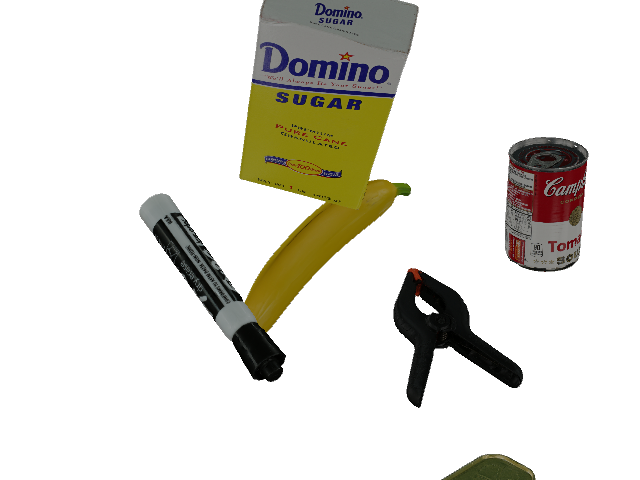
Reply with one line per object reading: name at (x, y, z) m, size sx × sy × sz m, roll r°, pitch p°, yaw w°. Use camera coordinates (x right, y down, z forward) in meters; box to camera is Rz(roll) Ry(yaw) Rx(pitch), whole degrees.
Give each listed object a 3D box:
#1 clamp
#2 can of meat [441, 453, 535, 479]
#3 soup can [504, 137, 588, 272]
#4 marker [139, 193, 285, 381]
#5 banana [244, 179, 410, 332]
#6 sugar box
clamp at (0.133, 0.097, 1.095) m, size 0.120 × 0.171 × 0.039 m, roll 2°, pitch -44°, yaw -13°
can of meat at (0.131, 0.240, 0.889) m, size 0.101 × 0.084 × 0.058 m, roll -21°, pitch 28°, yaw -35°
soup can at (0.199, -0.032, 0.948) m, size 0.068 × 0.102 × 0.068 m, roll -2°, pitch 28°, yaw 1°
marker at (-0.054, 0.023, 0.531) m, size 0.020 × 0.020 × 0.121 m, roll 0°, pitch 42°, yaw -48°
banana at (-0.002, 0.011, 0.893) m, size 0.037 × 0.198 × 0.069 m, roll 48°, pitch -1°, yaw 38°
sugar box at (0.000, -0.092, 0.703) m, size 0.093 × 0.048 × 0.176 m, roll 14°, pitch -29°, yaw 0°
